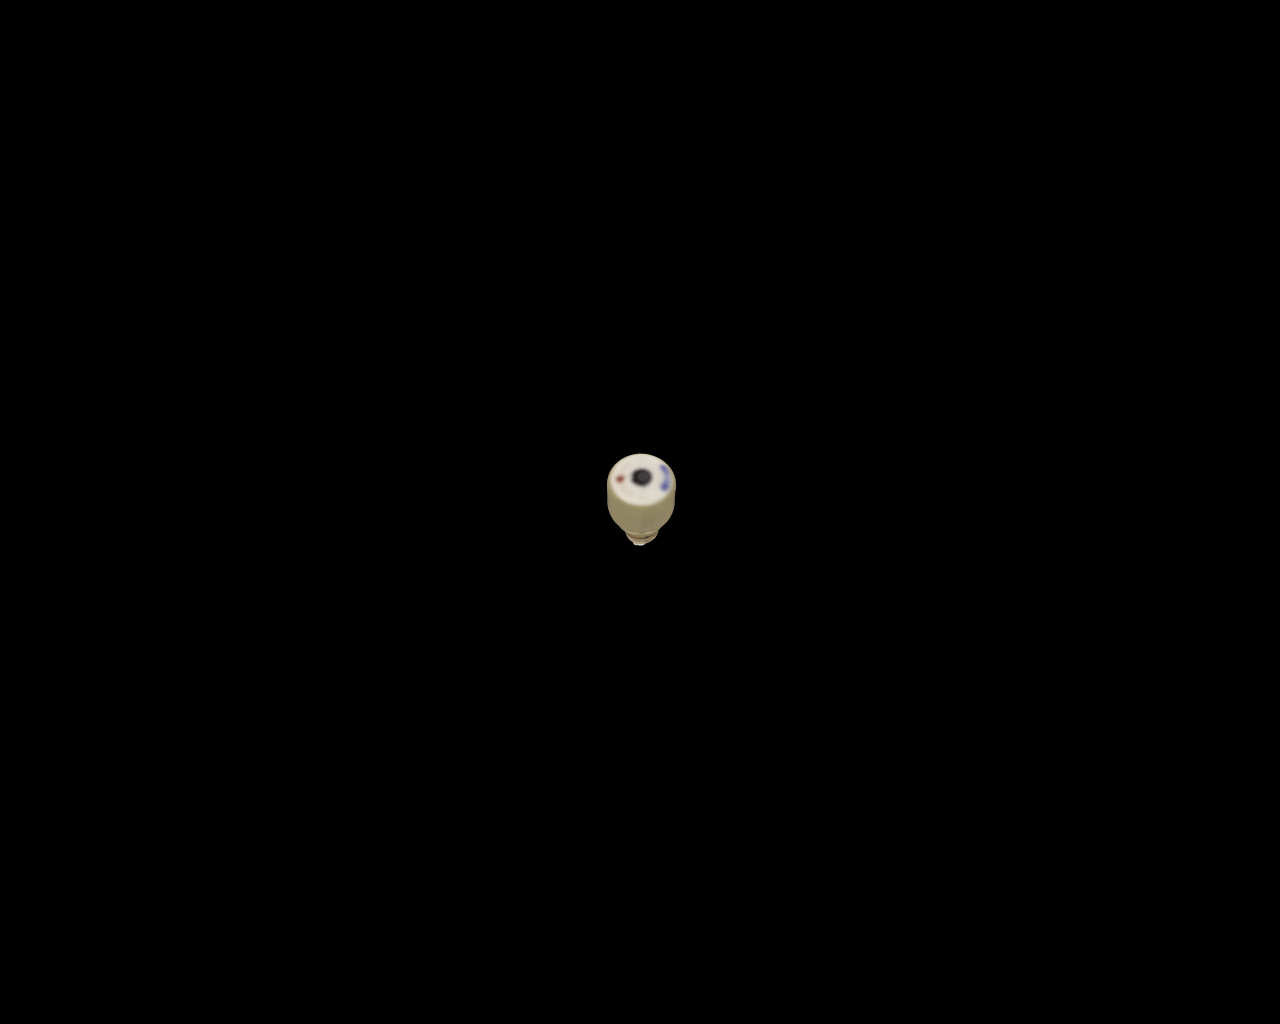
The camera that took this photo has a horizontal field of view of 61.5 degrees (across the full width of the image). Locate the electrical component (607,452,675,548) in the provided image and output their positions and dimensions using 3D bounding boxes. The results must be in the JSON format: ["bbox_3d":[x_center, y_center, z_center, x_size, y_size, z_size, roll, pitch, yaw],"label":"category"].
[{"bbox_3d":[0.001,-0.003,0.650,0.040,0.040,0.078,0,-32,0],"label":"electrical component"}]
